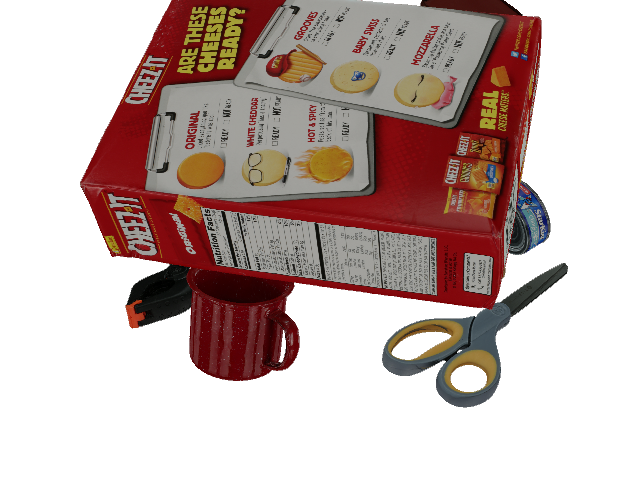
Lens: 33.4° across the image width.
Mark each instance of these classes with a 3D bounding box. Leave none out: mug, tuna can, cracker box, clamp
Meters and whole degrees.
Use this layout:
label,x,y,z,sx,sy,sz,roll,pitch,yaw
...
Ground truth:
label,x,y,z,sx,sy,sz,roll,pitch,yaw
mug,-0.063,0.073,0.929,0.117,0.081,0.093,24,31,33
tuna can,0.221,-0.027,1.221,0.033,0.086,0.086,-30,11,-21
cracker box,0.003,-0.056,0.582,0.214,0.164,0.072,7,-38,13
clamp,-0.147,0.047,1.205,0.120,0.039,0.171,-2,28,30

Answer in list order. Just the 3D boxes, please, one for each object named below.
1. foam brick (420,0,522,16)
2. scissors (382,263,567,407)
label,x,y,z,sx,sy,sz,roll,pitch,yaw
foam brick,0.099,-0.136,0.754,0.051,0.053,0.078,-33,-27,-27
scissors,0.143,0.072,0.824,0.201,0.016,0.096,-17,43,-25
